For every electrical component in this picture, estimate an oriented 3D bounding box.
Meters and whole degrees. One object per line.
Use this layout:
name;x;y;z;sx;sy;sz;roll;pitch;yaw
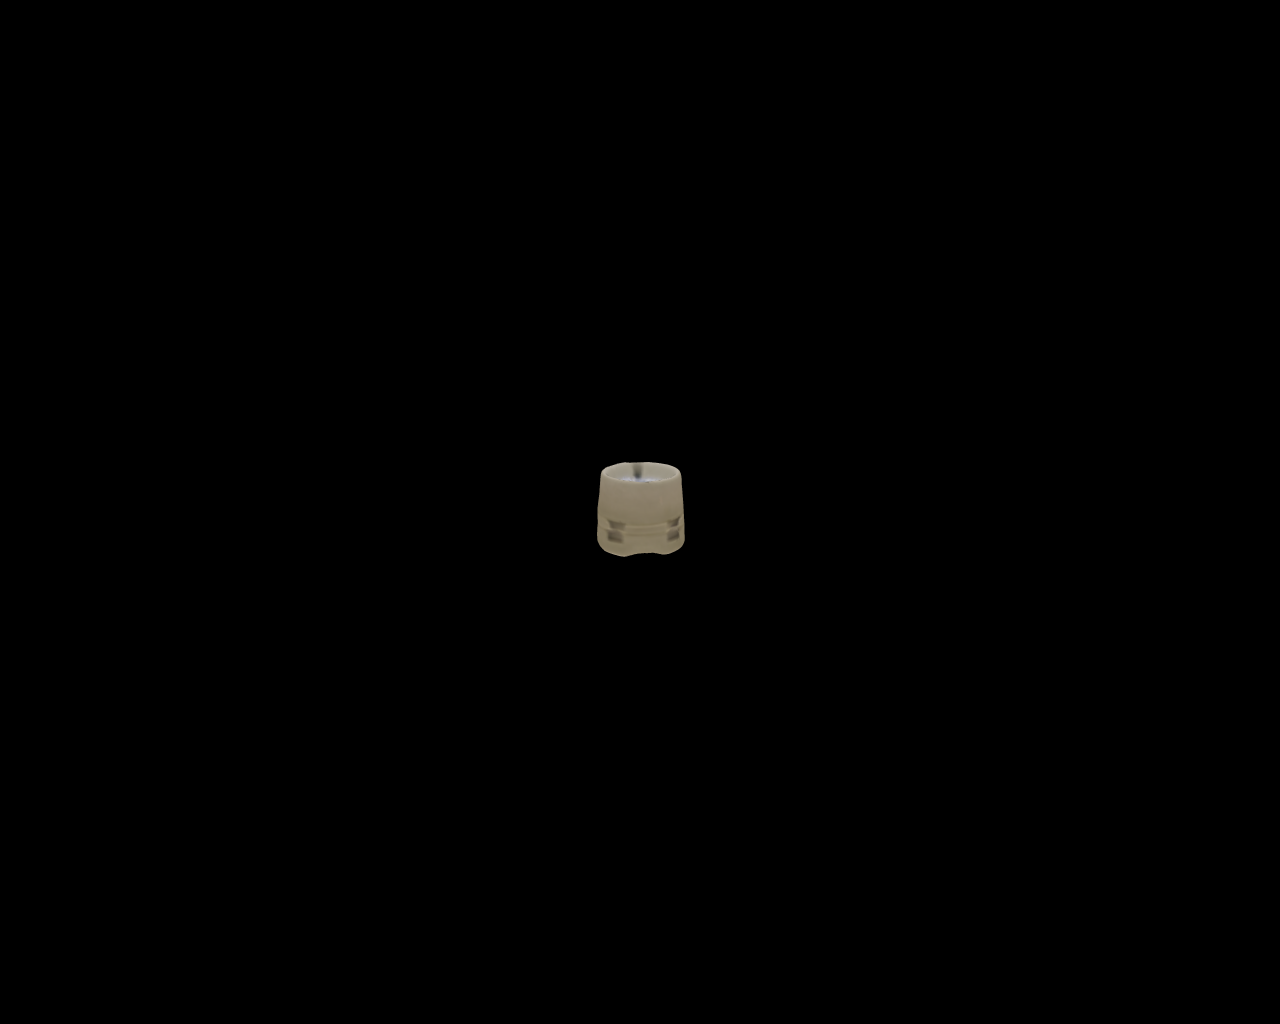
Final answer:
electrical component;0.001;-0.003;0.650;0.055;0.047;0.055;0;18;0
